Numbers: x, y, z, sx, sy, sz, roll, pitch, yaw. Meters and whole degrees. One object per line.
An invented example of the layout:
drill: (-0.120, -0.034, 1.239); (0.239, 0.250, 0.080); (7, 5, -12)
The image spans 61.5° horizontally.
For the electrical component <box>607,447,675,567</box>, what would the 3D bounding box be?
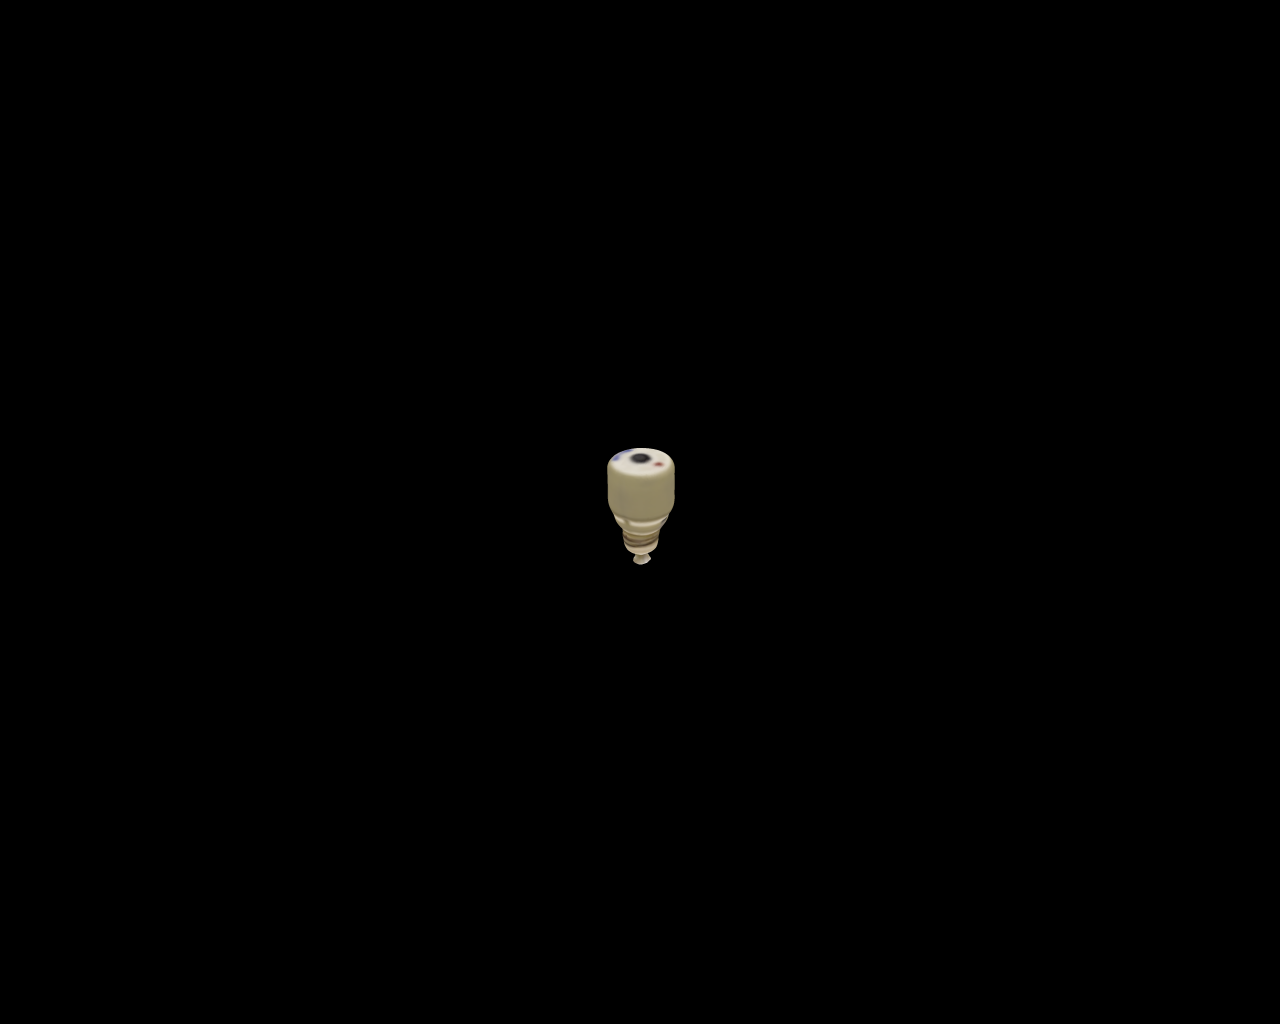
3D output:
electrical component: (0.001, -0.003, 0.650); (0.040, 0.078, 0.040); (0, 31, 0)
